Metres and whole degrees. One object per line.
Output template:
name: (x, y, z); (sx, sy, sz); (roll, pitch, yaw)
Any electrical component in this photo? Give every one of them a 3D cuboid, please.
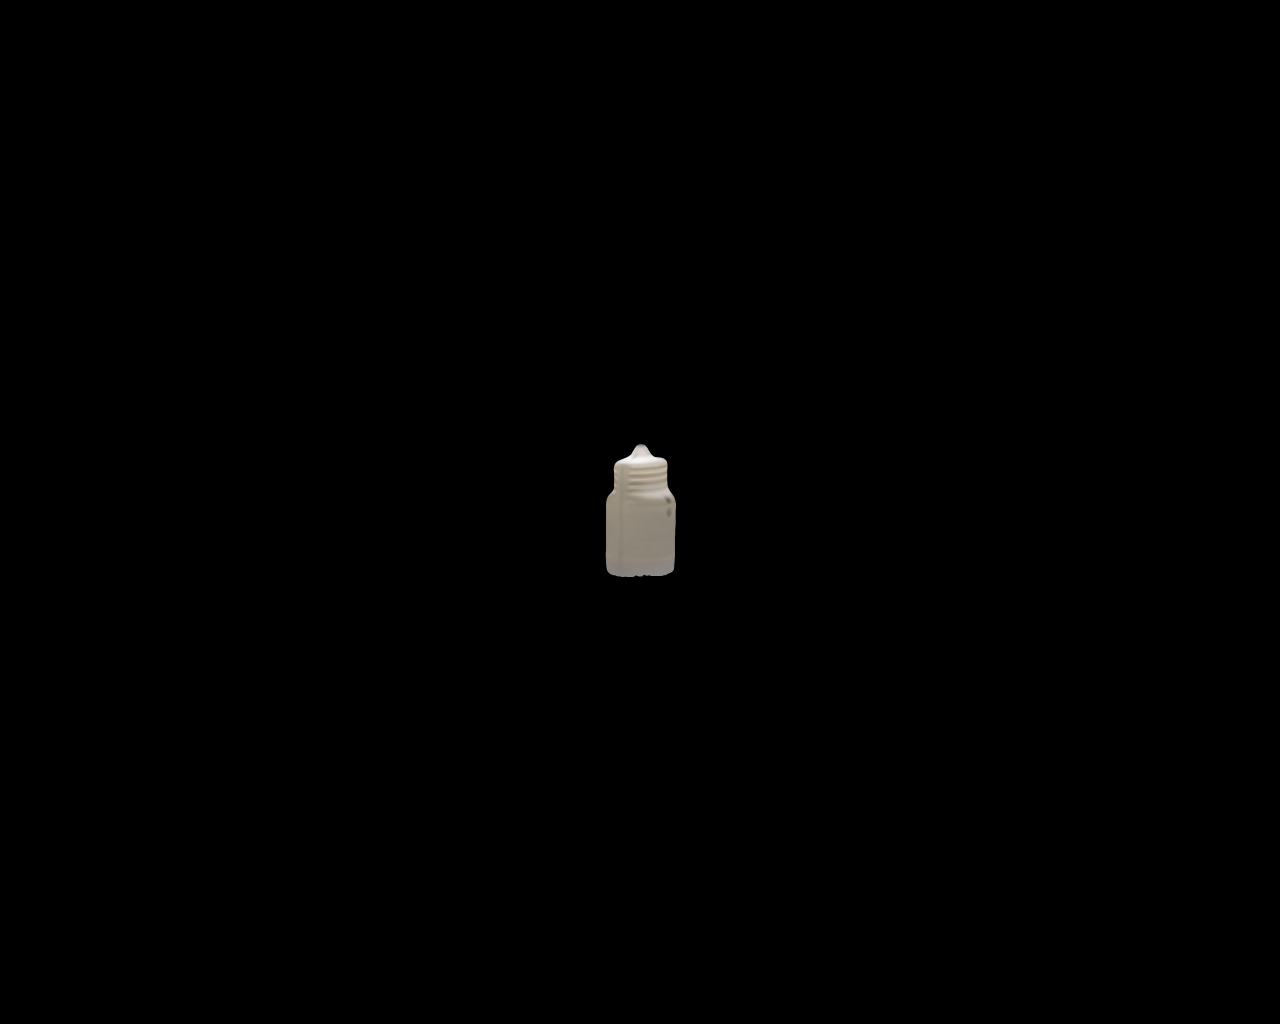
electrical component: (0.001, -0.003, 0.650); (0.043, 0.080, 0.043); (0, 9, 0)
